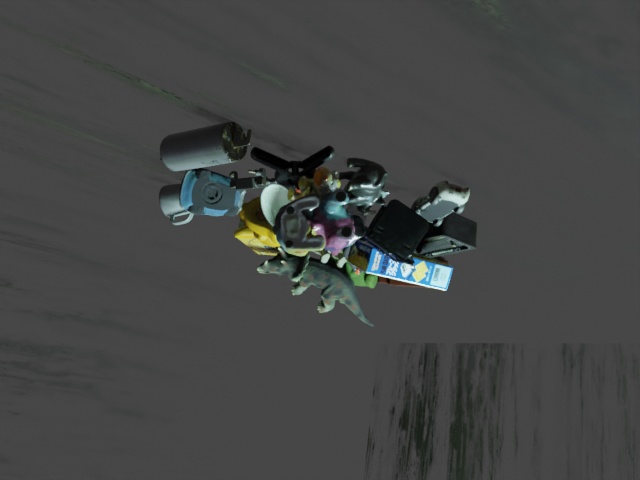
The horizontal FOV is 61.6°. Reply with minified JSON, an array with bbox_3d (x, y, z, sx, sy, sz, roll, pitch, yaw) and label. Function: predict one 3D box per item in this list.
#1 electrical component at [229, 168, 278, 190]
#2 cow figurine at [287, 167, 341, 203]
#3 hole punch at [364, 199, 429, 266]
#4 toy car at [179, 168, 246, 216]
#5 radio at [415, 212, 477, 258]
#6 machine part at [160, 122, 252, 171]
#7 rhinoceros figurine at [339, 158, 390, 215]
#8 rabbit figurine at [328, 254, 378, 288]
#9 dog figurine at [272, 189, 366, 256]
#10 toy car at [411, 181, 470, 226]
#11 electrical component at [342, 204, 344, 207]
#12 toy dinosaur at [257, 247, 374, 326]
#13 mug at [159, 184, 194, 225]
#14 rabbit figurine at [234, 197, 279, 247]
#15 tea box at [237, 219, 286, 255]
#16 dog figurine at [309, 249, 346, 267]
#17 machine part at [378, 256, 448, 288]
[{"bbox_3d":[-0.157,-0.138,1.224,0.102,0.045,0.078,-1,-170,36],"label":"electrical component"},{"bbox_3d":[0.002,-0.099,1.131,0.098,0.068,0.167,1,163,-28],"label":"cow figurine"},{"bbox_3d":[0.168,-0.018,1.219,0.142,0.116,0.092,36,173,-7],"label":"hole punch"},{"bbox_3d":[-0.264,-0.115,1.275,0.161,0.109,0.103,6,-170,-35],"label":"toy car"},{"bbox_3d":[0.283,-0.008,1.378,0.131,0.073,0.230,18,163,-28],"label":"radio"},{"bbox_3d":[-0.229,-0.180,1.052,0.243,0.079,0.079,-2,161,32],"label":"machine part"},{"bbox_3d":[0.095,-0.112,1.147,0.112,0.073,0.190,-1,162,-4],"label":"rhinoceros figurine"},{"bbox_3d":[0.100,0.052,1.662,0.159,0.121,0.170,8,147,27],"label":"rabbit figurine"},{"bbox_3d":[0.003,-0.018,1.109,0.192,0.108,0.219,-13,170,-3],"label":"dog figurine"},{"bbox_3d":[0.261,-0.079,1.188,0.073,0.056,0.201,17,165,-7],"label":"toy car"},{"bbox_3d":[-0.003,-0.047,1.302,0.058,0.134,0.115,50,154,-11],"label":"electrical component"},{"bbox_3d":[0.018,0.124,1.622,0.405,0.131,0.192,26,152,-3],"label":"toy dinosaur"},{"bbox_3d":[-0.341,-0.095,1.357,0.107,0.109,0.080,-10,154,16],"label":"mug"},{"bbox_3d":[-0.143,-0.030,1.404,0.162,0.122,0.173,2,157,11],"label":"rabbit figurine"},{"bbox_3d":[-0.169,-0.009,1.611,0.098,0.068,0.169,3,162,19],"label":"tea box"},{"bbox_3d":[-0.004,-0.008,1.523,0.191,0.121,0.172,19,-178,44],"label":"dog figurine"},{"bbox_3d":[0.272,0.086,1.583,0.202,0.087,0.201,2,-177,8],"label":"machine part"}]
